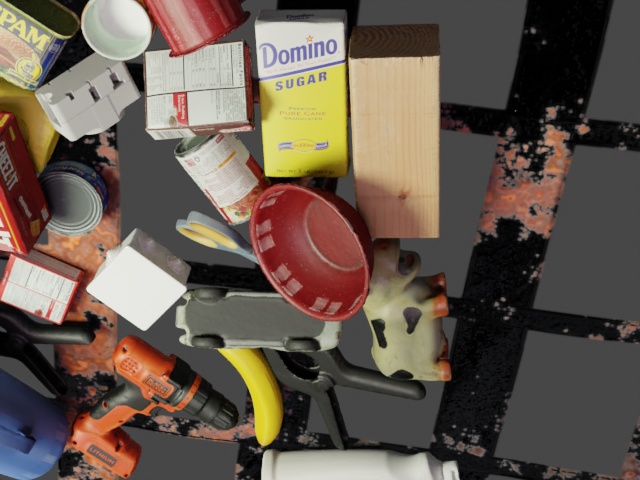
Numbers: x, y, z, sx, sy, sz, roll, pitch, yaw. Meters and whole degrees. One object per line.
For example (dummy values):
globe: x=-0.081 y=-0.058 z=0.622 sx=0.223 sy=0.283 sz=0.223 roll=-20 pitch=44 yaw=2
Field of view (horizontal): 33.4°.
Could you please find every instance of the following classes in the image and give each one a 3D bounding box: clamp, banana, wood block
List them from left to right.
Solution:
clamp: x=-0.376 y=0.133 z=1.349 sx=0.171 sy=0.039 sz=0.120 roll=21 pitch=118 yaw=-3
banana: x=-0.084 y=0.185 z=1.354 sx=0.070 sy=0.037 sz=0.197 roll=-3 pitch=123 yaw=37
clamp: x=0.017 y=0.167 z=1.325 sx=0.165 sy=0.036 sz=0.210 roll=-34 pitch=111 yaw=32
wood block: x=0.080 y=-0.112 z=1.111 sx=0.091 sy=0.090 sz=0.206 roll=0 pitch=122 yaw=5

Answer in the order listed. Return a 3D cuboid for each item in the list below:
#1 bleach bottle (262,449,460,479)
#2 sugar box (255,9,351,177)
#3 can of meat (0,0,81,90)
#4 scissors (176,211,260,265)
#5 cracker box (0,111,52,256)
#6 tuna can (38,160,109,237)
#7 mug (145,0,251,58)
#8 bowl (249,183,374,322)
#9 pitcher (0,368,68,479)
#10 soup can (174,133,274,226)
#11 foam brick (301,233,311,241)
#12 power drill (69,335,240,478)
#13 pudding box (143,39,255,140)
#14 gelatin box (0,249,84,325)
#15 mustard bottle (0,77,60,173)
bleach bottle: x=0.056 y=0.313 z=1.403 sx=0.251 sy=0.068 sz=0.102 roll=-8 pitch=128 yaw=9
sugar box: x=-0.016 y=-0.152 z=1.122 sx=0.093 sy=0.048 sz=0.176 roll=0 pitch=124 yaw=6
can of meat: x=-0.314 y=-0.216 z=1.107 sx=0.102 sy=0.057 sz=0.084 roll=32 pitch=123 yaw=-14
scissors: x=-0.088 y=0.016 z=1.248 sx=0.096 sy=0.016 sz=0.201 roll=5 pitch=158 yaw=46
cracker box: x=-0.418 y=-0.072 z=1.155 sx=0.214 sy=0.072 sz=0.164 roll=10 pitch=141 yaw=13
tuna can: x=-0.287 y=-0.049 z=1.224 sx=0.086 sy=0.033 sz=0.086 roll=3 pitch=123 yaw=4
mug: x=-0.118 y=-0.244 z=1.056 sx=0.117 sy=0.093 sz=0.081 roll=-32 pitch=113 yaw=-10
bowl: x=0.002 y=0.004 z=1.130 sx=0.162 sy=0.055 sz=0.162 roll=24 pitch=130 yaw=31
pitcher: x=-0.413 y=0.215 z=1.302 sx=0.145 sy=0.149 sz=0.242 roll=-25 pitch=144 yaw=15
soup can: x=-0.103 y=-0.076 z=1.167 sx=0.069 sy=0.068 sz=0.102 roll=-27 pitch=115 yaw=21
foam brick: x=-0.008 y=0.001 z=1.215 sx=0.078 sy=0.053 sz=0.051 roll=-17 pitch=119 yaw=15
power drill: x=-0.221 y=0.227 z=1.382 sx=0.184 sy=0.057 sz=0.188 roll=37 pitch=116 yaw=-13
pudding box: x=-0.125 y=-0.156 z=1.109 sx=0.113 sy=0.039 sz=0.090 roll=-4 pitch=80 yaw=7
gelatin box: x=-0.341 y=0.054 z=1.299 sx=0.089 sy=0.030 sz=0.073 roll=23 pitch=121 yaw=-9
mustard bottle: x=-0.375 y=-0.150 z=1.155 sx=0.191 sy=0.058 sz=0.096 roll=23 pitch=124 yaw=-8
